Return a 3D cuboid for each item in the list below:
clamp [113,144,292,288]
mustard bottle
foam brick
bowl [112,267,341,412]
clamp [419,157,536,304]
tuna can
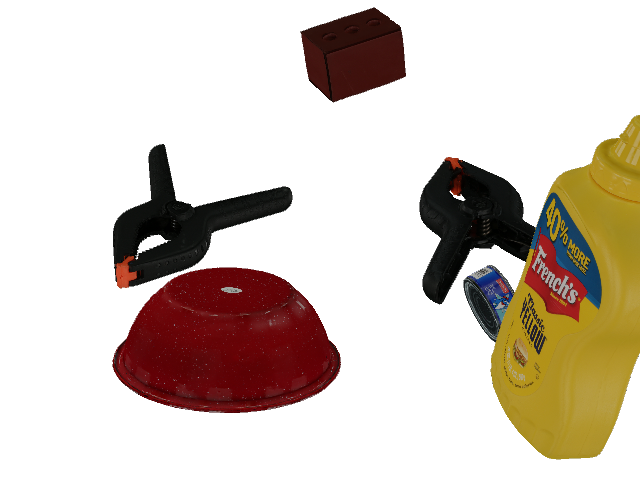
[{"bbox_3d":[-0.148,-0.025,1.055,0.165,0.036,0.209,23,41,21],"label":"clamp"},{"bbox_3d":[0.144,0.020,0.566,0.058,0.192,0.096,1,37,-13],"label":"mustard bottle"},{"bbox_3d":[0.030,-0.167,0.957,0.078,0.051,0.053,-21,38,-16],"label":"foam brick"},{"bbox_3d":[-0.064,0.060,0.749,0.162,0.055,0.162,2,19,-1],"label":"bowl"},{"bbox_3d":[0.130,-0.010,0.799,0.120,0.039,0.171,4,36,-3],"label":"clamp"},{"bbox_3d":[0.197,0.073,1.215,0.033,0.086,0.086,-26,4,-8],"label":"tuna can"}]
